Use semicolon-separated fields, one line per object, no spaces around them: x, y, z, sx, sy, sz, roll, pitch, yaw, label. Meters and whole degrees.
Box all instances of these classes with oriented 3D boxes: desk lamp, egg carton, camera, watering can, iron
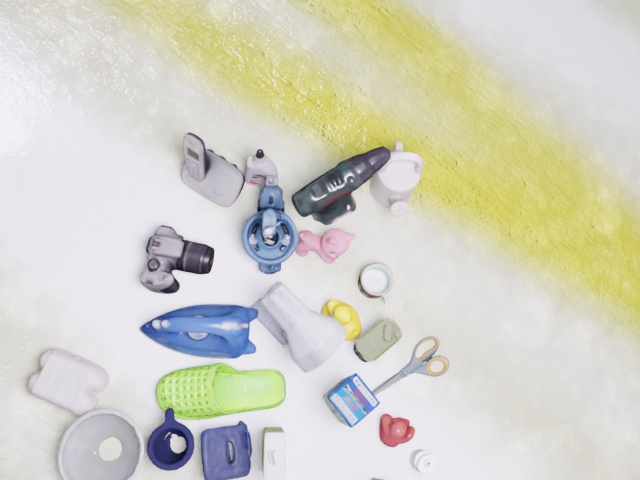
-0.052;0.172;1.181;0.203;0.213;0.118;44;76;8;desk lamp
-0.520;0.293;1.187;0.150;0.069;0.107;21;74;2;egg carton
-0.308;0.047;1.255;0.137;0.101;0.143;11;74;-1;camera
0.179;-0.143;1.295;0.101;0.194;0.173;-18;76;-9;watering can
-0.261;0.184;1.199;0.258;0.141;0.118;2;74;-4;iron

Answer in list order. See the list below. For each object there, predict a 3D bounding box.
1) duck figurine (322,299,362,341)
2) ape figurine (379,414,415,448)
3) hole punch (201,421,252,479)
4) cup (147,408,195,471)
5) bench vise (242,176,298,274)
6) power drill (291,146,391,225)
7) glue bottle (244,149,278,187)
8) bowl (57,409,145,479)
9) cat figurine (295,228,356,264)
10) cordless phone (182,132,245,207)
0.050;0.172;1.255;0.077;0.086;0.104;-39;81;-13;duck figurine
0.160;0.397;1.198;0.076;0.092;0.078;-42;81;-13;ape figurine
-0.189;0.429;1.163;0.101;0.091;0.108;-7;75;-6;hole punch
-0.296;0.401;1.161;0.092;0.095;0.118;-7;75;-6;cup
-0.118;-0.045;1.233;0.121;0.219;0.207;-16;76;-8;bench vise
0.043;-0.112;1.269;0.230;0.208;0.075;-30;78;-11;power drill
-0.134;-0.166;1.289;0.078;0.173;0.037;2;74;-3;glue bottle
-0.431;0.426;1.154;0.167;0.074;0.167;1;74;-4;bowl
0.012;0.005;1.282;0.128;0.118;0.067;12;74;0;cat figurine
-0.242;-0.160;1.273;0.147;0.185;0.094;28;74;4;cordless phone
